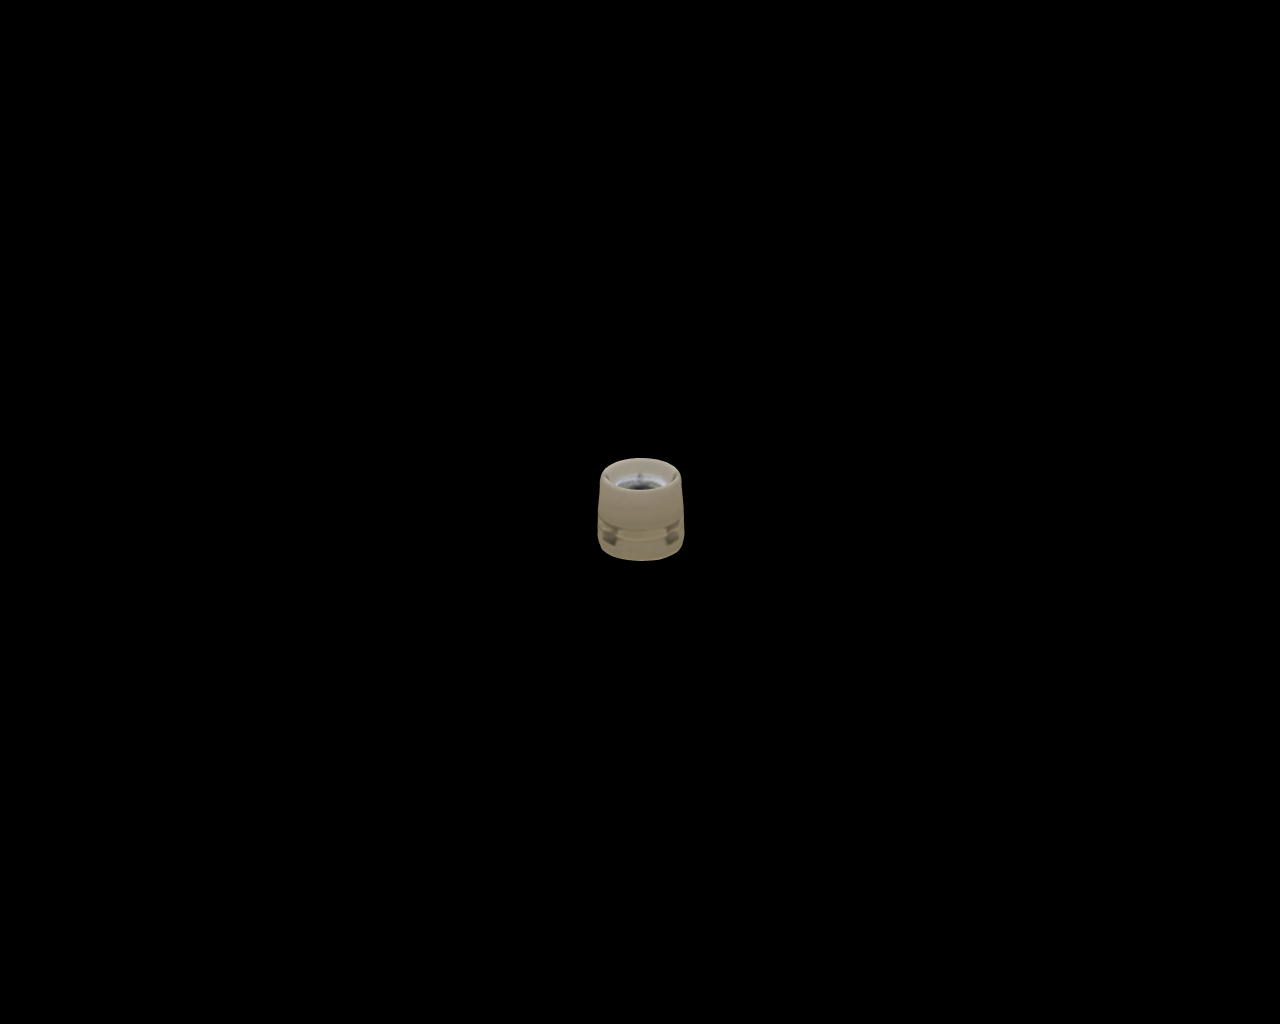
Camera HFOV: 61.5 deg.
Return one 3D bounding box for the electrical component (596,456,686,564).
[{"bbox_3d":[0.001,-0.003,0.650,0.055,0.047,0.055,0,27,0],"label":"electrical component"}]
